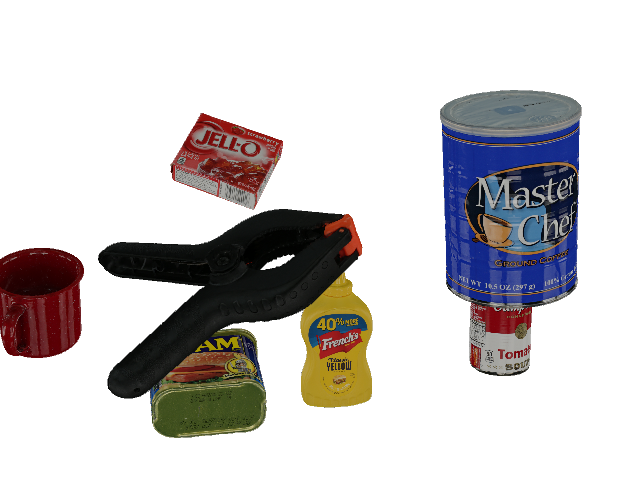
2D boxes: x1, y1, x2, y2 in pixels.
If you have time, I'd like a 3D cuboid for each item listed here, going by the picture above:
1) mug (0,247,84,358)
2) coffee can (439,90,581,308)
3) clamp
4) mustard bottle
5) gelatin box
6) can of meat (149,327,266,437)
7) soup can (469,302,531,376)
[{"bbox_3d":[-0.289,0.072,1.080,0.093,0.081,0.117,9,31,6],"label":"mug"},{"bbox_3d":[0.144,-0.033,0.810,0.103,0.140,0.103,-4,22,1],"label":"coffee can"},{"bbox_3d":[-0.058,0.032,0.644,0.171,0.120,0.039,-15,-39,11],"label":"clamp"},{"bbox_3d":[0.022,0.126,1.428,0.096,0.192,0.058,-2,18,-6],"label":"mustard bottle"},{"bbox_3d":[-0.091,-0.078,1.035,0.089,0.073,0.030,20,-36,6],"label":"gelatin box"},{"bbox_3d":[-0.100,0.124,0.926,0.102,0.057,0.084,-4,27,-9],"label":"can of meat"},{"bbox_3d":[0.200,0.092,1.187,0.068,0.102,0.068,0,14,0],"label":"soup can"}]
